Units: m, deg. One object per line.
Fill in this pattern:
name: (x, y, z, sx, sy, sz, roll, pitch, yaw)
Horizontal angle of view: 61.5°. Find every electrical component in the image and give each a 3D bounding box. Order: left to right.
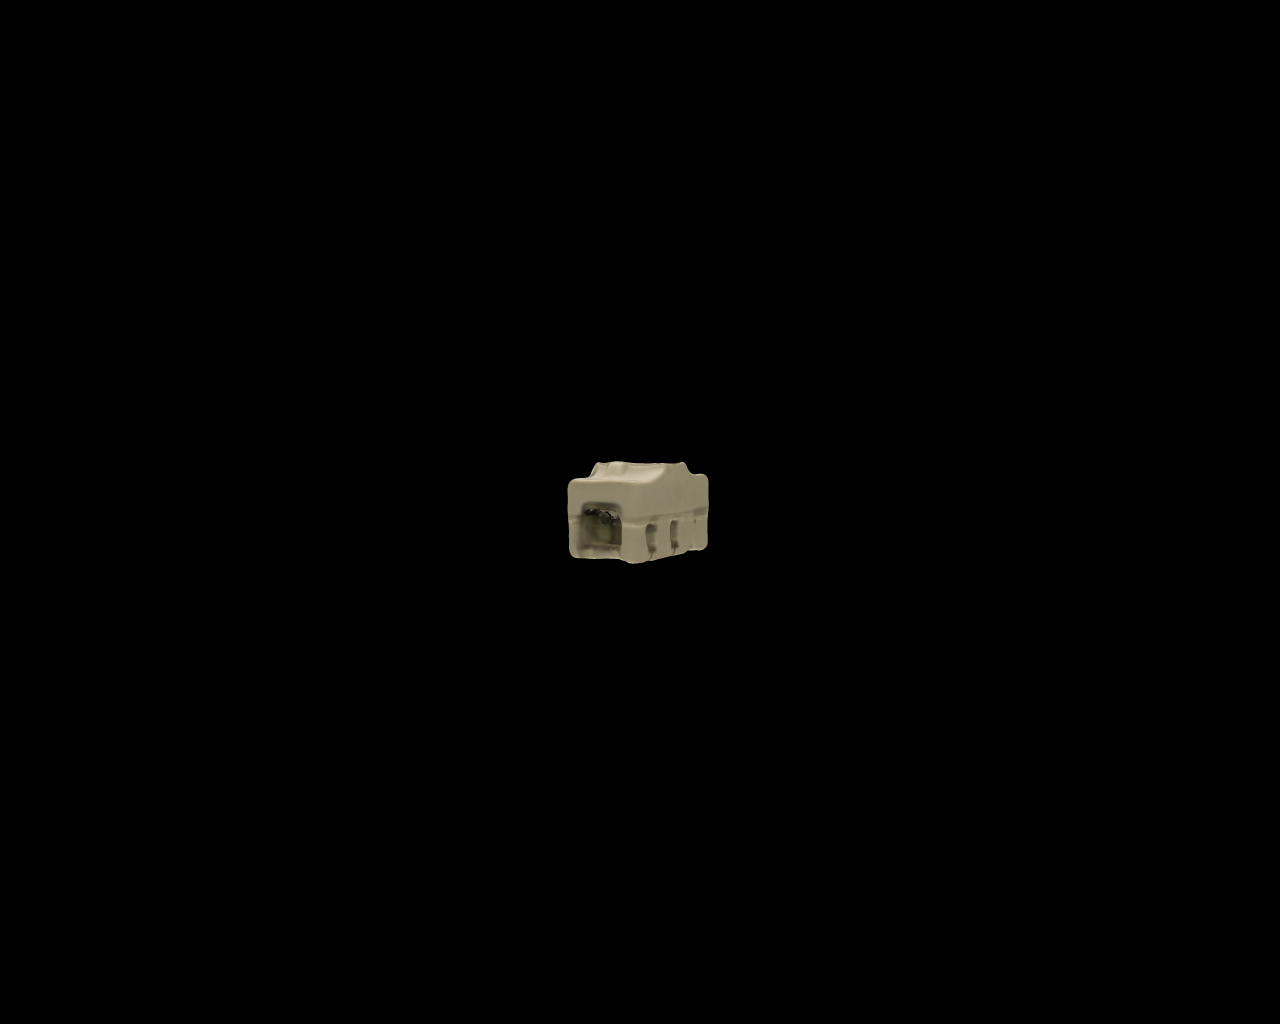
electrical component: (0.001, -0.003, 0.650, 0.050, 0.055, 0.089, 3, 6, 32)
